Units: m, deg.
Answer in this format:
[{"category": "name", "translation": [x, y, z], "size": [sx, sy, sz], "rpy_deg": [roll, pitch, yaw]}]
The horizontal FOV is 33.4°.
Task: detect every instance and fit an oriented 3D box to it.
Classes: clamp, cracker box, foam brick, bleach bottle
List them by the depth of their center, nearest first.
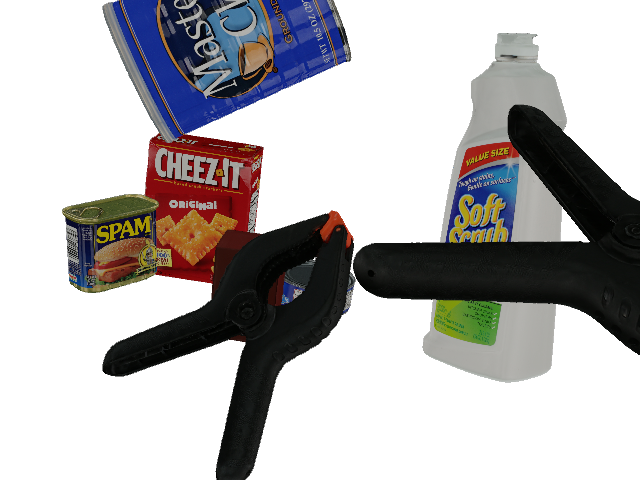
[{"category": "clamp", "translation": [0.131, 0.013, 0.486], "size": [0.210, 0.036, 0.164], "rpy_deg": [30, 49, 31]}, {"category": "clamp", "translation": [-0.036, 0.059, 0.634], "size": [0.171, 0.120, 0.039], "rpy_deg": [-41, -22, -2]}, {"category": "bleach bottle", "translation": [0.133, -0.027, 0.798], "size": [0.067, 0.251, 0.103], "rpy_deg": [-8, 16, -38]}, {"category": "foam brick", "translation": [-0.058, 0.037, 0.862], "size": [0.053, 0.078, 0.051], "rpy_deg": [6, 15, 5]}, {"category": "cracker box", "translation": [-0.182, -0.045, 1.621], "size": [0.164, 0.214, 0.072], "rpy_deg": [9, 19, 7]}]

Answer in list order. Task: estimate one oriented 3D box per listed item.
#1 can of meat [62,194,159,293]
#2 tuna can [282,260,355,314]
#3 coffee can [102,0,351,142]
[{"category": "can of meat", "translation": [-0.224, 0.003, 1.152], "size": [0.101, 0.084, 0.058], "rpy_deg": [-16, 26, -41]}, {"category": "tuna can", "translation": [-0.008, 0.050, 1.124], "size": [0.086, 0.034, 0.086], "rpy_deg": [9, 19, -3]}, {"category": "coffee can", "translation": [-0.063, -0.142, 0.732], "size": [0.140, 0.103, 0.103], "rpy_deg": [-24, 0, -1]}]
